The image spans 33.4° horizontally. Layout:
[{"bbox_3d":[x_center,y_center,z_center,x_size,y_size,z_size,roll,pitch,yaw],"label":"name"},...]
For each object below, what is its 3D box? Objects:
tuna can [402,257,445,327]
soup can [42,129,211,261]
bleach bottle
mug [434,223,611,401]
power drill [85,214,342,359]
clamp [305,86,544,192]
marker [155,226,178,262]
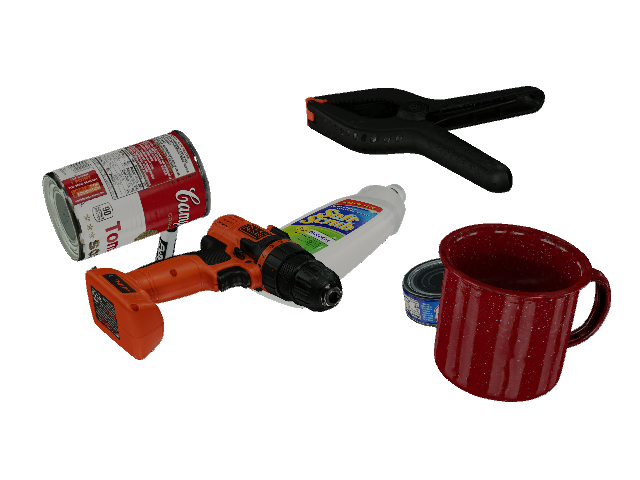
[{"bbox_3d":[0.125,0.050,1.062,0.086,0.034,0.086,-9,26,4],"label":"tuna can"},{"bbox_3d":[-0.139,-0.033,0.766,0.102,0.068,0.069,-21,9,-24],"label":"soup can"},{"bbox_3d":[0.019,-0.010,1.296,0.103,0.068,0.250,21,37,29],"label":"bleach bottle"},{"bbox_3d":[0.126,0.045,0.668,0.117,0.081,0.093,-5,29,-17],"label":"mug"},{"bbox_3d":[-0.097,0.042,0.943,0.187,0.057,0.185,-19,27,-31],"label":"power drill"},{"bbox_3d":[0.091,-0.106,0.942,0.210,0.036,0.164,13,36,23],"label":"clamp"},{"bbox_3d":[-0.165,0.009,1.142,0.020,0.121,0.020,10,43,-9],"label":"marker"}]
